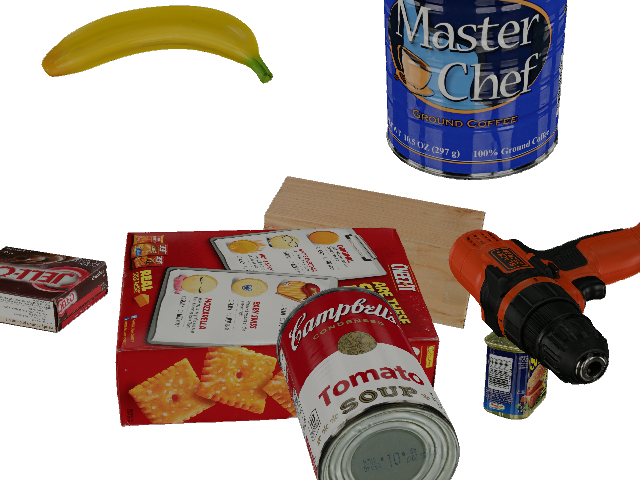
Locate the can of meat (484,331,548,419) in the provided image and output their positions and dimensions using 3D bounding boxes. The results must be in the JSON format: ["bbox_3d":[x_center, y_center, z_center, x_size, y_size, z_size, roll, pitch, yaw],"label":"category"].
[{"bbox_3d":[0.220,0.144,1.192,0.058,0.084,0.101,9,15,28],"label":"can of meat"}]

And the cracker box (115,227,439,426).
[{"bbox_3d":[-0.037,0.058,0.777,0.213,0.072,0.164,-1,29,-7],"label":"cracker box"}]

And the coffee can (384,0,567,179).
[{"bbox_3d":[0.086,-0.120,0.598,0.103,0.140,0.103,-3,36,2],"label":"coffee can"}]

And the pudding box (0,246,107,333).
[{"bbox_3d":[-0.265,0.043,0.974,0.114,0.039,0.090,6,21,18],"label":"pudding box"}]

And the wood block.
[{"bbox_3d":[0.052,0.010,1.064,0.206,0.090,0.090,11,30,8],"label":"wood block"}]

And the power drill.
[{"bbox_3d":[0.206,0.031,0.761,0.187,0.057,0.184,-10,28,-15],"label":"power drill"}]

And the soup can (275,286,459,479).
[{"bbox_3d":[0.020,0.077,0.520,0.068,0.068,0.102,0,28,-14],"label":"soup can"}]

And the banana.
[{"bbox_3d":[-0.140,-0.174,0.928,0.197,0.069,0.037,0,-33,-3],"label":"banana"}]
